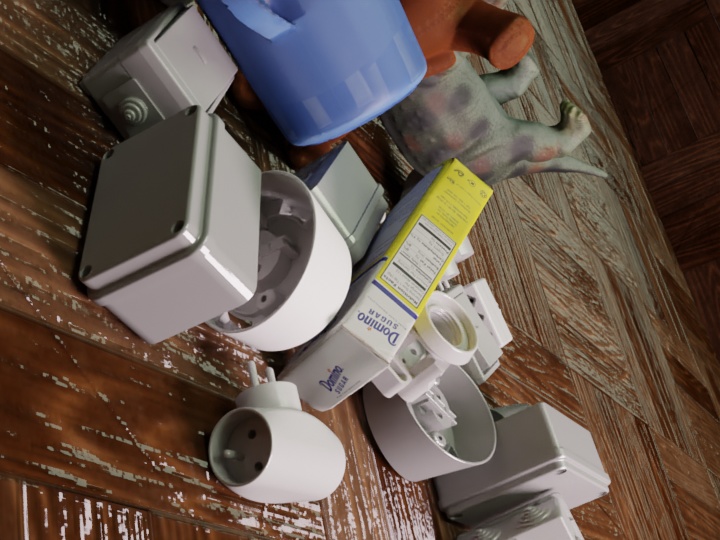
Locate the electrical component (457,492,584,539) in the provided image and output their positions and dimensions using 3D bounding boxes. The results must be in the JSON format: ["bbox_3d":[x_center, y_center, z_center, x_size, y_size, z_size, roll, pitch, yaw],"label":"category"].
[{"bbox_3d":[0.129,0.227,0.799,0.099,0.100,0.048,63,9,-2],"label":"electrical component"}]

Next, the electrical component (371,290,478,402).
[{"bbox_3d":[0.045,0.051,0.754,0.058,0.057,0.078,50,31,1],"label":"electrical component"}]

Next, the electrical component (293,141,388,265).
[{"bbox_3d":[-0.032,-0.035,0.754,0.057,0.078,0.113,55,23,-14],"label":"electrical component"}]

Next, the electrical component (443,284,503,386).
[{"bbox_3d":[0.073,0.054,0.913,0.096,0.061,0.062,64,22,0],"label":"electrical component"}]

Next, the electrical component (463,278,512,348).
[{"bbox_3d":[0.113,0.045,1.030,0.065,0.047,0.077,65,23,3],"label":"electrical component"}]

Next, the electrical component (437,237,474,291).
[{"bbox_3d":[0.066,-0.006,0.976,0.138,0.052,0.073,-3,68,-67],"label":"electrical component"}]

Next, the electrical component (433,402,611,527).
[{"bbox_3d":[0.127,0.160,0.853,0.109,0.109,0.056,34,34,-52],"label":"electrical component"}]

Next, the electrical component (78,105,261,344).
[{"bbox_3d":[-0.102,-0.027,0.587,0.057,0.078,0.113,49,26,-39],"label":"electrical component"}]

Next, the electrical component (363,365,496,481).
[{"bbox_3d":[0.049,0.106,0.797,0.099,0.064,0.099,48,27,-34],"label":"electrical component"}]

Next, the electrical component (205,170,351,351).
[{"bbox_3d":[-0.055,-0.003,0.639,0.064,0.099,0.099,44,28,-53],"label":"electrical component"}]

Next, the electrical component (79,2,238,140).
[{"bbox_3d":[-0.122,-0.117,0.664,0.061,0.061,0.096,55,23,-22],"label":"electrical component"}]

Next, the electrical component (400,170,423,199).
[{"bbox_3d":[0.061,-0.066,1.042,0.043,0.043,0.081,56,23,-18],"label":"electrical component"}]

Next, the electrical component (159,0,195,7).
[{"bbox_3d":[-0.130,-0.236,0.777,0.061,0.062,0.096,28,41,-55],"label":"electrical component"}]

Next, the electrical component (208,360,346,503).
[{"bbox_3d":[-0.050,0.090,0.620,0.077,0.043,0.079,29,40,-55],"label":"electrical component"}]

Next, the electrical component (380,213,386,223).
[{"bbox_3d":[-0.015,-0.046,0.834,0.045,0.055,0.045,48,26,-34],"label":"electrical component"}]
